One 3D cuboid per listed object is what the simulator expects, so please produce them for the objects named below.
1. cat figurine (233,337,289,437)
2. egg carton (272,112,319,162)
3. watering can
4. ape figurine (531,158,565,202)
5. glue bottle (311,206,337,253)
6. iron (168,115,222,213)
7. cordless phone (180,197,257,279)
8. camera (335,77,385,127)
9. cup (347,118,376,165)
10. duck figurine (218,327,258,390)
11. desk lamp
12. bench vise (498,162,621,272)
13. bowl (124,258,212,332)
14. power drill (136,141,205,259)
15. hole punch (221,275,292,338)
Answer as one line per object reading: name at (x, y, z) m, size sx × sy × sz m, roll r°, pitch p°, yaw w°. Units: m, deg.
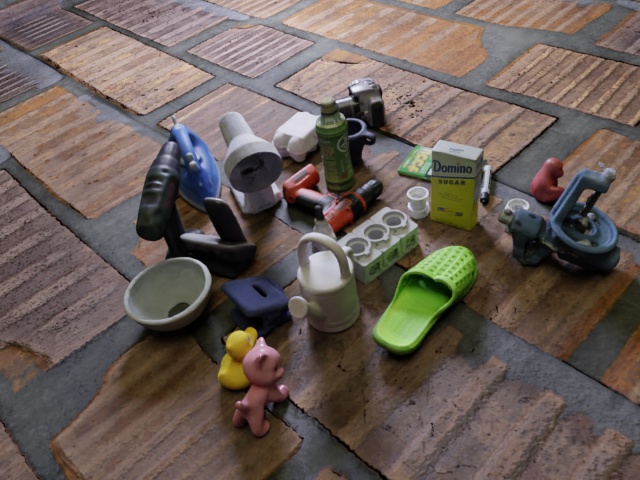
cat figurine at (-0.098, 0.225, 0.907) m, size 0.067 × 0.118 × 0.128 m, roll 11°, pitch 47°, yaw 22°
egg carton at (-0.045, -0.263, 1.444) m, size 0.107 × 0.069 × 0.150 m, roll 20°, pitch 51°, yaw 29°
watering can at (0.010, 0.071, 0.990) m, size 0.100 × 0.194 × 0.173 m, roll 0°, pitch 44°, yaw 12°
ape figurine at (0.475, -0.127, 1.177) m, size 0.076 × 0.092 × 0.078 m, roll 9°, pitch 47°, yaw 21°
glue bottle at (0.010, 0.004, 1.076) m, size 0.037 × 0.173 × 0.078 m, roll -29°, pitch 46°, yaw -18°
iron at (-0.306, -0.187, 1.366) m, size 0.119 × 0.142 × 0.257 m, roll -22°, pitch 44°, yaw -11°
cordless phone at (-0.215, -0.022, 1.141) m, size 0.147 × 0.185 × 0.094 m, roll 7°, pitch 46°, yaw 19°
camera at (0.091, -0.362, 1.498) m, size 0.137 × 0.101 × 0.143 m, roll -14°, pitch 43°, yaw -3°
cup at (0.083, -0.225, 1.360) m, size 0.117 × 0.095 × 0.092 m, roll 17°, pitch 50°, yaw 27°
duck figurine at (-0.136, 0.195, 0.969) m, size 0.077 × 0.086 × 0.105 m, roll 19°, pitch 51°, yaw 29°
desk lamp at (-0.157, -0.161, 1.254) m, size 0.118 × 0.214 × 0.202 m, roll -22°, pitch 44°, yaw -12°
bench vise at (0.422, -0.035, 0.997) m, size 0.207 × 0.220 × 0.121 m, roll -2°, pitch 44°, yaw 10°
bowl at (-0.280, 0.116, 1.090) m, size 0.167 × 0.075 × 0.167 m, roll -6°, pitch 43°, yaw 6°
power drill at (-0.307, -0.060, 1.183) m, size 0.075 × 0.209 × 0.229 m, roll -4°, pitch 43°, yaw 8°
hole punch at (-0.115, 0.109, 1.051) m, size 0.101 × 0.091 × 0.108 m, roll -33°, pitch 47°, yaw -22°
